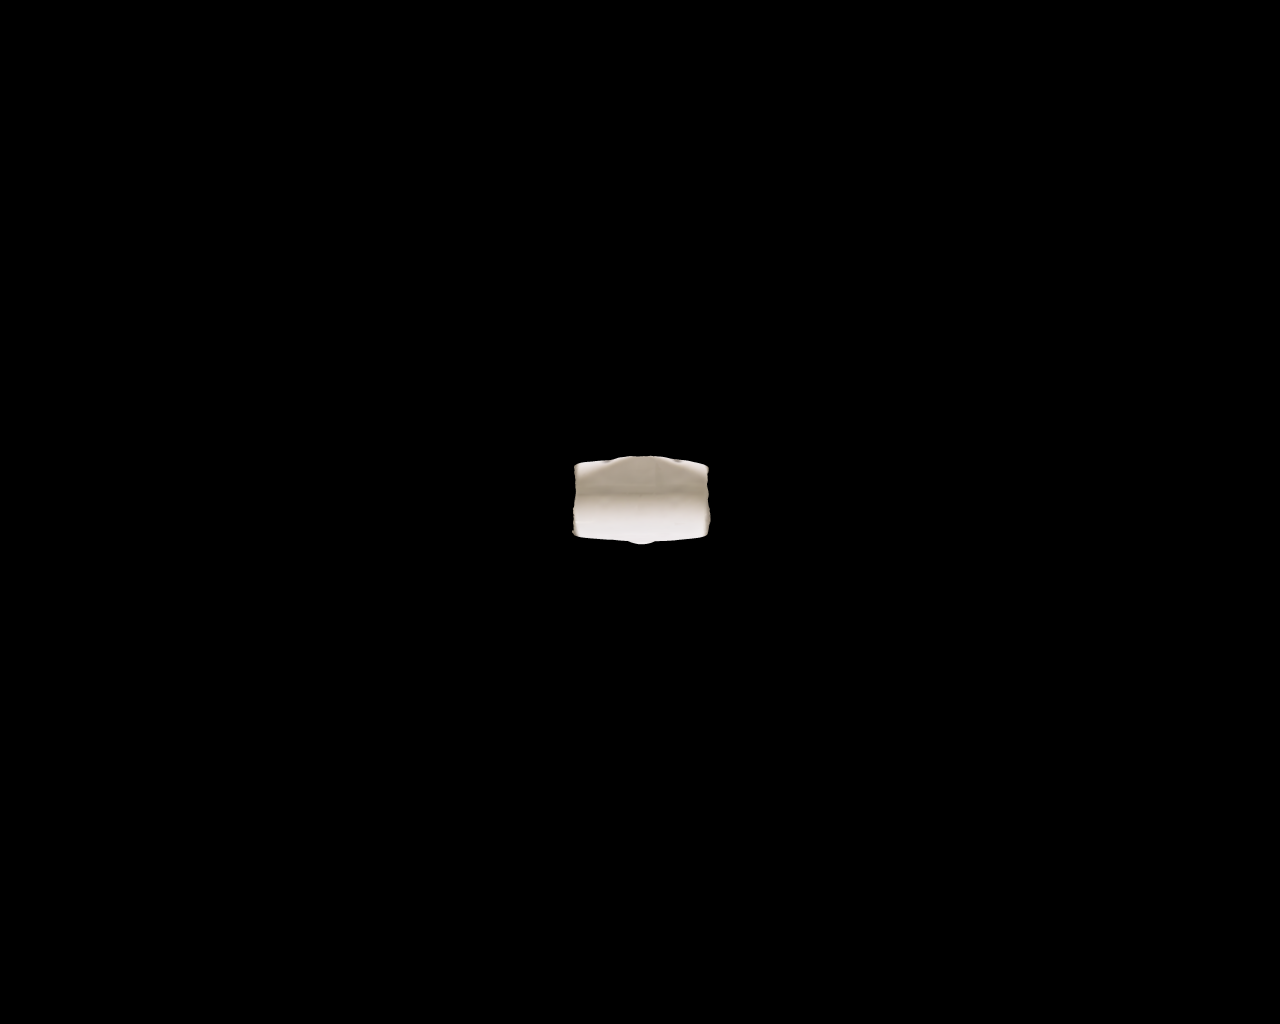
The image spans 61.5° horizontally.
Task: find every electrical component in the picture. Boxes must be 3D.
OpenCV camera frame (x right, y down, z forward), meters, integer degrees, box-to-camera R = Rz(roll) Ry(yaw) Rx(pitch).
[{"bbox_3d":[0.001,-0.003,0.650,0.077,0.044,0.079,0,-15,0],"label":"electrical component"}]
